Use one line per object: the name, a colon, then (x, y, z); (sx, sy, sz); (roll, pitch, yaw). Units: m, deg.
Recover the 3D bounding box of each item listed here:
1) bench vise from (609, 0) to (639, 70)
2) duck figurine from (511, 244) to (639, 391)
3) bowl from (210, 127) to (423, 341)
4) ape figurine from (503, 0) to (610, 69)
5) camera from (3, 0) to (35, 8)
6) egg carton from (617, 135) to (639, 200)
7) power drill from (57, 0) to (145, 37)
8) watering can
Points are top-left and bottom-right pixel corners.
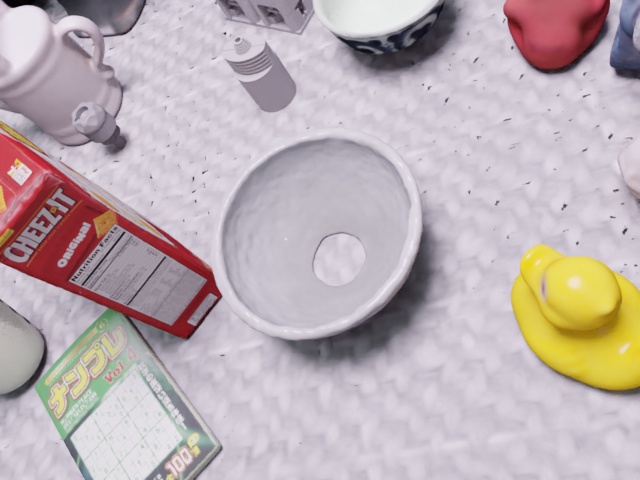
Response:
bench vise: (0.247, -0.226, 0.359); (0.121, 0.220, 0.207); (-5, 66, 20)
duck figurine: (0.165, 0.043, 0.355); (0.077, 0.086, 0.104); (-44, 59, 0)
bowl: (0.004, 0.002, 0.445); (0.167, 0.075, 0.167); (-8, 65, 19)
ape figurine: (0.180, -0.186, 0.443); (0.077, 0.092, 0.076); (16, 75, 27)
camera: (-0.418, -0.319, 0.738); (0.137, 0.101, 0.142); (-46, 59, -1)
egg carton: (0.275, -0.042, 0.356); (0.150, 0.070, 0.107); (-17, 63, 15)
power drill: (-0.294, -0.322, 0.627); (0.228, 0.209, 0.076); (5, 70, 24)
watering can: (-0.310, -0.183, 0.582); (0.173, 0.194, 0.100); (-41, 59, 2)
